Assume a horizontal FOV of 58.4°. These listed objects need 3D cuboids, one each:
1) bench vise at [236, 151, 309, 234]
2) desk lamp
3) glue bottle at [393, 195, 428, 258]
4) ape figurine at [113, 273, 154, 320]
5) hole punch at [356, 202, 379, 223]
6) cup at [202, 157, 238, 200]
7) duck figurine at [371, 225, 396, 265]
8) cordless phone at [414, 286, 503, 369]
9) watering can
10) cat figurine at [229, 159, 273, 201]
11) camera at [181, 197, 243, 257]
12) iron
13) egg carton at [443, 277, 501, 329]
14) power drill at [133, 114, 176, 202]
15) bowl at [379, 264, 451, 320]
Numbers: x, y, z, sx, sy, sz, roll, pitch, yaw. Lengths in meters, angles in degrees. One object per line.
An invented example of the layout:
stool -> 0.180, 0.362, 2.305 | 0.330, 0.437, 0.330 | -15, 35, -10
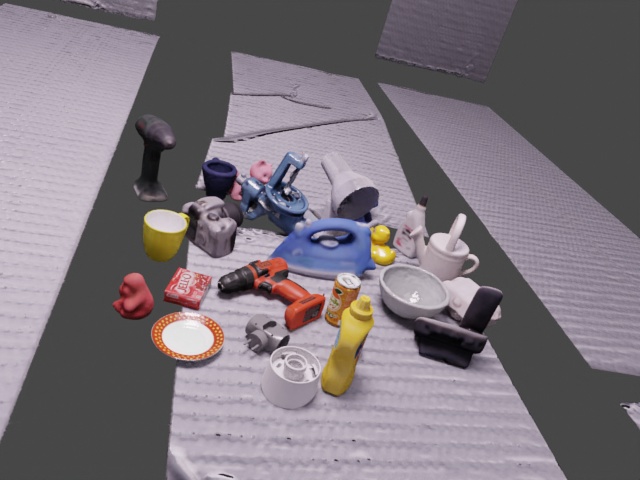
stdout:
bench vise -> -0.114, -0.133, 1.433 | 0.207, 0.220, 0.121 | 15, 29, -2
desk lamp -> 0.042, -0.103, 1.467 | 0.118, 0.213, 0.202 | -6, 36, -34
glue bottle -> 0.249, -0.042, 1.508 | 0.037, 0.173, 0.078 | -15, 42, -42
ape figurine -> -0.343, 0.099, 1.053 | 0.076, 0.092, 0.077 | 12, 30, -8
hole punch -> 0.109, -0.099, 1.619 | 0.101, 0.091, 0.108 | 12, 30, -7
cup -> -0.276, -0.161, 1.528 | 0.092, 0.095, 0.117 | 1, 33, -25
duck figurine -> 0.155, 0.006, 1.468 | 0.104, 0.086, 0.078 | 36, 35, 31
cordless phone -> 0.283, 0.157, 1.175 | 0.147, 0.185, 0.094 | 15, 29, -3
watering can -> 0.306, 0.022, 1.407 | 0.173, 0.194, 0.101 | 11, 30, -9
cat figurine -> -0.184, -0.174, 1.572 | 0.128, 0.118, 0.067 | -5, 36, -33
camera -> -0.236, -0.047, 1.346 | 0.142, 0.101, 0.137 | 35, 34, 29
iron -> 0.012, 0.005, 1.343 | 0.259, 0.141, 0.118 | 4, 32, -21
egg carton -> 0.343, 0.149, 1.337 | 0.107, 0.069, 0.150 | -10, 39, -38
power drill -> -0.410, -0.205, 1.420 | 0.076, 0.208, 0.229 | -4, 35, -31
bowl -> 0.204, 0.130, 1.295 | 0.167, 0.075, 0.167 | 12, 30, -7
